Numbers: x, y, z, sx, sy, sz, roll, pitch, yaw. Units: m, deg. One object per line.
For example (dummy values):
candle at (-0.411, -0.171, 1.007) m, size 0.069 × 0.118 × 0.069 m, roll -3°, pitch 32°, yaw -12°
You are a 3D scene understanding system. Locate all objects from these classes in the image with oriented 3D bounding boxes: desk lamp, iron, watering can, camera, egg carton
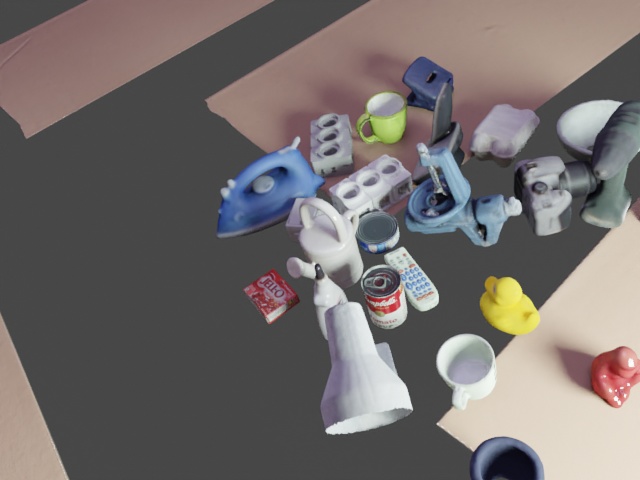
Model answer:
desk lamp at (0.059, 0.201, 0.834) m, size 0.118 × 0.214 × 0.203 m, roll -15°, pitch 48°, yaw 3°
iron at (-0.125, -0.111, 1.205) m, size 0.258 × 0.142 × 0.118 m, roll -31°, pitch 49°, yaw -12°
watering can at (0.011, 0.004, 1.031) m, size 0.100 × 0.194 × 0.173 m, roll 5°, pitch 52°, yaw 20°
camera at (0.442, -0.100, 1.063) m, size 0.136 × 0.101 × 0.143 m, roll -12°, pitch 48°, yaw 6°
egg carton at (0.387, -0.223, 1.206) m, size 0.107 × 0.069 × 0.150 m, roll 24°, pitch 60°, yaw 32°

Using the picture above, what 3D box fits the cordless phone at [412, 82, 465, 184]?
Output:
cordless phone at (0.237, -0.212, 1.160) m, size 0.094 × 0.185 × 0.148 m, roll 7°, pitch 53°, yaw 22°

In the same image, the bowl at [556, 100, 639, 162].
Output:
bowl at (0.556, -0.199, 1.134) m, size 0.167 × 0.075 × 0.167 m, roll -8°, pitch 48°, yaw 9°

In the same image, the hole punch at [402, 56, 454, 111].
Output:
hole punch at (0.259, -0.373, 1.358) m, size 0.100 × 0.091 × 0.109 m, roll 20°, pitch 58°, yaw 29°

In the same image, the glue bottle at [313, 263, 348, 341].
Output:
glue bottle at (0.013, 0.097, 0.964) m, size 0.037 × 0.173 × 0.078 m, roll 4°, pitch 51°, yaw 20°

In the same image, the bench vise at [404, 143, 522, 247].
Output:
bench vise at (0.249, -0.093, 1.030) m, size 0.207 × 0.220 × 0.121 m, roll -7°, pitch 49°, yaw 10°

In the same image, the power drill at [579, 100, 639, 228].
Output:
power drill at (0.508, -0.124, 0.991) m, size 0.075 × 0.209 × 0.230 m, roll 18°, pitch 57°, yaw 29°

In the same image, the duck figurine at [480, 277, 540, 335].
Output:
duck figurine at (0.310, 0.100, 0.937) m, size 0.078 × 0.086 × 0.104 m, roll -38°, pitch 51°, yaw -17°

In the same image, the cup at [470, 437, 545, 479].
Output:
cup at (0.251, 0.329, 0.749) m, size 0.092 × 0.095 × 0.117 m, roll -23°, pitch 48°, yaw -5°

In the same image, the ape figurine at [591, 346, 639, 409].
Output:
ape figurine at (0.430, 0.186, 0.823) m, size 0.077 × 0.092 × 0.076 m, roll -15°, pitch 48°, yaw 3°
